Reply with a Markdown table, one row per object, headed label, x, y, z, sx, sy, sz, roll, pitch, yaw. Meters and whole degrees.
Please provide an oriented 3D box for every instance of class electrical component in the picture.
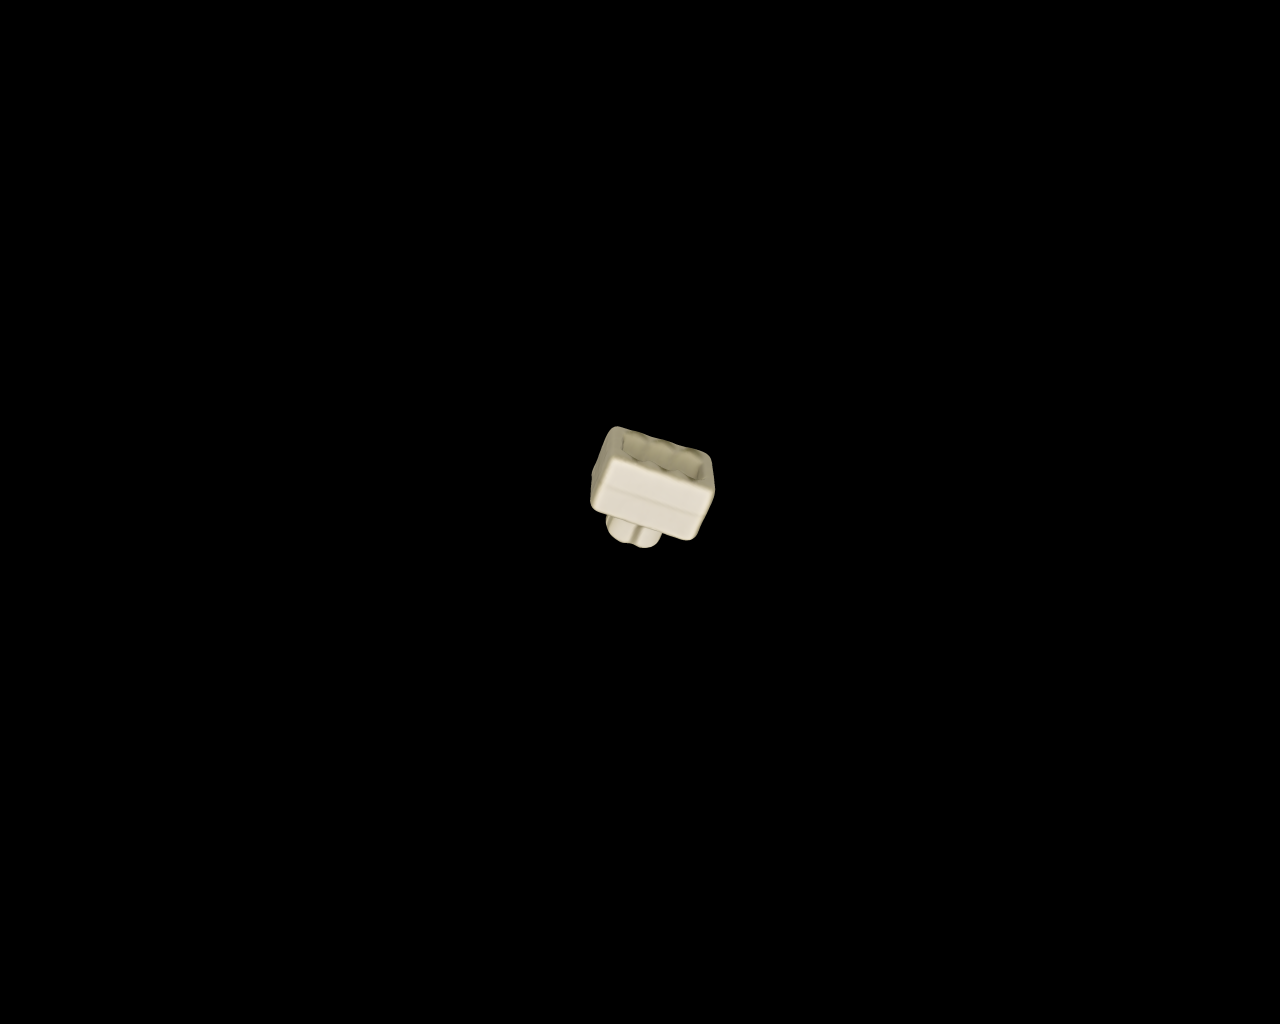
| label | x | y | z | sx | sy | sz | roll | pitch | yaw |
| --- | --- | --- | --- | --- | --- | --- | --- | --- | --- |
| electrical component | 0.001 | -0.003 | 0.650 | 0.066 | 0.076 | 0.047 | 18 | 29 | -10 |
